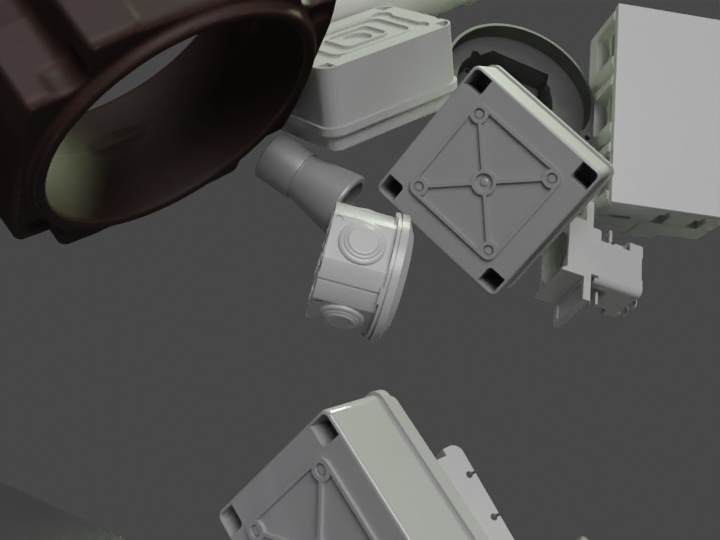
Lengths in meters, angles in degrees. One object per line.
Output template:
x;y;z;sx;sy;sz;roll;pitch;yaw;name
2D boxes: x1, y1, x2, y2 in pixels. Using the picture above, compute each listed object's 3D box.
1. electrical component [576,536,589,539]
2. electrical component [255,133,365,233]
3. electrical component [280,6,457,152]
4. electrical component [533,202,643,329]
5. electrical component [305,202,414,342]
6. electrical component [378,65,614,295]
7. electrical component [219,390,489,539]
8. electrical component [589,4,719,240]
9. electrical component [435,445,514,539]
0.127;0.184;0.604;0.047;0.055;0.055;41;56;13;electrical component
-0.035;-0.060;0.704;0.065;0.044;0.044;35;55;10;electrical component
0.001;-0.129;0.718;0.113;0.057;0.078;-26;35;-30;electrical component
0.157;0.000;0.732;0.064;0.042;0.081;18;57;-10;electrical component
0.000;0.000;0.657;0.051;0.080;0.080;15;56;-4;electrical component
0.088;-0.059;0.699;0.109;0.108;0.056;43;21;10;electrical component
-0.003;0.136;0.548;0.056;0.108;0.108;-9;58;-51;electrical component
0.215;-0.104;0.776;0.089;0.061;0.150;8;75;-7;electrical component
0.047;0.153;0.593;0.050;0.055;0.089;-19;68;-28;electrical component
